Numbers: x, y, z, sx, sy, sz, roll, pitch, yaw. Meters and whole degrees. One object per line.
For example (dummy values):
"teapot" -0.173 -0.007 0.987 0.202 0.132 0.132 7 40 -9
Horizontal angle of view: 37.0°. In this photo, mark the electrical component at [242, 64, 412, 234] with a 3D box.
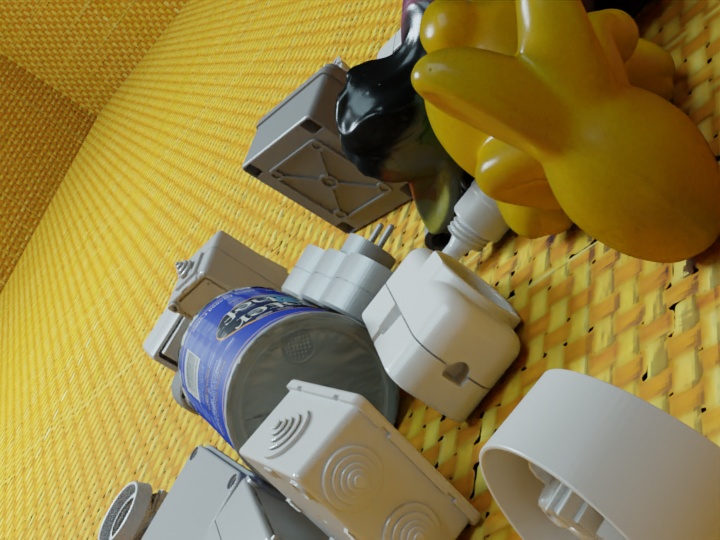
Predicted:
"electrical component" -0.015 -0.088 0.815 0.109 0.109 0.056 -27 38 53

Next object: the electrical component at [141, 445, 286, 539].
"electrical component" -0.092 0.174 0.668 0.108 0.056 0.109 -60 21 -11

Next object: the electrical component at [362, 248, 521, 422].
"electrical component" 0.045 0.030 0.581 0.059 0.054 0.095 -52 21 11

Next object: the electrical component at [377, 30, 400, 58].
"electrical component" 0.043 -0.151 0.856 0.059 0.054 0.095 -41 25 35

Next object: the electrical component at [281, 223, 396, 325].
"electrical component" 0.000 0.000 0.728 0.073 0.052 0.138 -59 20 -7

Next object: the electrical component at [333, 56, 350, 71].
"electrical component" -0.008 -0.152 0.957 0.081 0.064 0.042 -50 22 16

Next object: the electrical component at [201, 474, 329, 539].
"electrical component" -0.045 0.164 0.570 0.061 0.062 0.096 -56 20 2

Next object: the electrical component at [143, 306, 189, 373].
"electrical component" -0.138 0.049 0.952 0.096 0.062 0.061 -58 21 -5

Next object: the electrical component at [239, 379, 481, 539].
"electrical component" -0.004 0.103 0.520 0.048 0.099 0.100 -49 18 -17

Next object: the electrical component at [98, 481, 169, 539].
"electrical component" -0.152 0.189 0.781 0.058 0.057 0.078 -33 31 47

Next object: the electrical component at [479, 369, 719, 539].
"electrical component" 0.086 0.080 0.356 0.064 0.099 0.099 -54 20 -12

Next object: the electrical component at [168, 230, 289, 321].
"electrical component" -0.110 0.013 0.892 0.062 0.096 0.061 -39 26 40

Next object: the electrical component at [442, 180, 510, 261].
"electrical component" 0.070 -0.028 0.639 0.061 0.035 0.035 -52 21 20

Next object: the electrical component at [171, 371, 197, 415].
"electrical component" -0.129 0.100 0.886 0.040 0.040 0.078 -60 21 -10
